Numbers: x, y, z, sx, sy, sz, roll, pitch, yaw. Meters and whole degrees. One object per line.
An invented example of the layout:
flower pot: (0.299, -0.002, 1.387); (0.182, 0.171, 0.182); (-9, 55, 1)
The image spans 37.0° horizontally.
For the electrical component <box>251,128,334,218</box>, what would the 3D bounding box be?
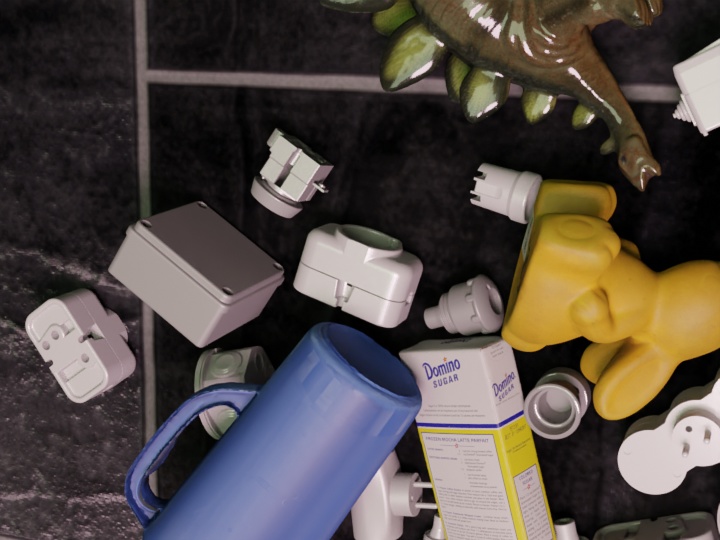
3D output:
electrical component: (-0.060, -0.078, 0.904); (0.066, 0.048, 0.055); (38, 104, 10)

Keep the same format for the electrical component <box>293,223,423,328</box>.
electrical component: (0.000, 0.000, 0.891); (0.095, 0.054, 0.059); (23, 108, 16)

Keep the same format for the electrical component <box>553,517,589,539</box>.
electrical component: (0.172, 0.235, 0.879); (0.043, 0.043, 0.062); (-10, 96, 23)

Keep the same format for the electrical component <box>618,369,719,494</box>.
electrical component: (0.255, 0.122, 0.806); (0.138, 0.074, 0.052); (-40, 85, 24)

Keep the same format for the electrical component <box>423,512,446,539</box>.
electrical component: (0.066, 0.240, 0.926); (0.035, 0.035, 0.061); (10, 102, 19)

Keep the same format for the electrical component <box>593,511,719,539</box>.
electrical component: (0.237, 0.233, 0.847); (0.095, 0.054, 0.059); (-15, 95, 23)

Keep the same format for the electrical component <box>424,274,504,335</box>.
electrical component: (0.082, 0.033, 0.872); (0.062, 0.048, 0.048); (-17, 95, 31)

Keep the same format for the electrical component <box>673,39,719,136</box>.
electrical component: (0.262, -0.137, 0.755); (0.096, 0.062, 0.061); (-24, 92, 24)

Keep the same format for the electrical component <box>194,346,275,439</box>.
electrical component: (-0.108, 0.106, 0.943); (0.051, 0.080, 0.080); (-10, 97, 17)

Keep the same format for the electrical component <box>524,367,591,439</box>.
electrical component: (0.157, 0.104, 0.851); (0.045, 0.055, 0.045); (4, 102, 21)

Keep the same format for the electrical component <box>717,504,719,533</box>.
electrical component: (0.318, 0.181, 0.799); (0.099, 0.064, 0.099); (4, 103, 21)

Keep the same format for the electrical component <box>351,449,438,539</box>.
electrical component: (0.029, 0.192, 0.926); (0.079, 0.043, 0.077); (-2, 100, 22)

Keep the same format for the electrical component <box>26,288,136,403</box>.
electrical component: (-0.257, 0.068, 1.003); (0.054, 0.059, 0.095); (-34, 88, 24)

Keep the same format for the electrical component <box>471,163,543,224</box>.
electrical component: (0.115, -0.061, 0.842); (0.046, 0.040, 0.040); (20, 108, 23)

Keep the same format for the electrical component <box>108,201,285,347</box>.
electrical component: (-0.137, 0.001, 0.916); (0.109, 0.109, 0.056); (39, 115, 10)
